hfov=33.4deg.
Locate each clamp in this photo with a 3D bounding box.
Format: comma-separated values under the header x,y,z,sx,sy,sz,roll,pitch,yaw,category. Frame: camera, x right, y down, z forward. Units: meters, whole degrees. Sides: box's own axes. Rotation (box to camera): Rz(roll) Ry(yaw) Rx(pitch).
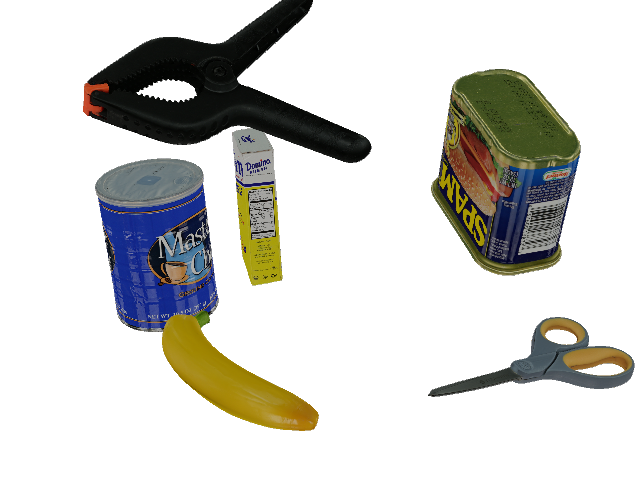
x,y,z,sx,sy,sz,roll,pitch,yaw,category
-0.070,-0.110,0.805,0.209,0.165,0.036,-15,-28,-22,clamp

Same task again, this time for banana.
x,y,z,sx,sy,sz,roll,pitch,yaw,category
-0.079,0.102,0.865,0.069,0.037,0.198,-16,32,-28,banana

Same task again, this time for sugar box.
x,y,z,sx,sy,sz,roll,pitch,yaw,category
-0.080,-0.043,1.327,0.048,0.176,0.093,-10,24,-9,sugar box

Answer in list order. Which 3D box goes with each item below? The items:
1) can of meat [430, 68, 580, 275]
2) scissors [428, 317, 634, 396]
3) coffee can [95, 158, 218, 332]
x,y,z,sx,sy,sz,roll,pitch,yaw,category
0.112,-0.044,0.651,0.057,0.084,0.102,-10,42,-15,can of meat
0.165,0.096,0.885,0.201,0.016,0.096,1,31,-19,scissors
-0.158,0.003,1.042,0.103,0.140,0.103,-3,26,2,coffee can
